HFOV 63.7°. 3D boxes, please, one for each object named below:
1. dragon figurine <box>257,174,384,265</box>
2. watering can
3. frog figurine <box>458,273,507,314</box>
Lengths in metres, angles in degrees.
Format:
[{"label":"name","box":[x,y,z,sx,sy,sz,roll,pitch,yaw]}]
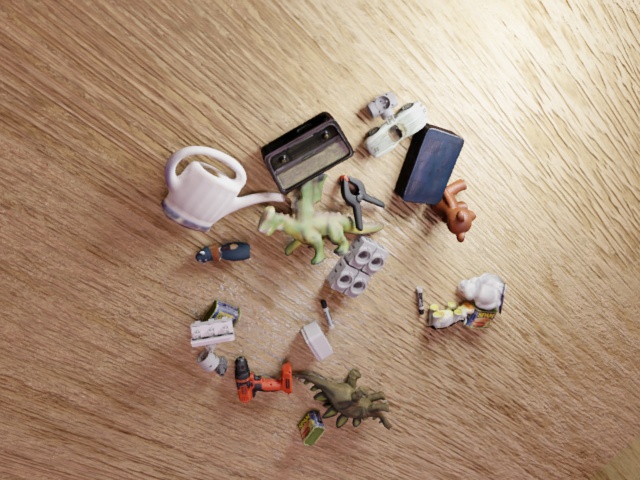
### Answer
[{"label":"dragon figurine","box":[0.005,-0.075,1.482,0.414,0.123,0.238,-21,117,-26]},{"label":"watering can","box":[-0.270,-0.111,1.368,0.344,0.106,0.222,29,107,-39]},{"label":"frog figurine","box":[0.565,0.177,1.810,0.160,0.125,0.134,12,130,17]}]
